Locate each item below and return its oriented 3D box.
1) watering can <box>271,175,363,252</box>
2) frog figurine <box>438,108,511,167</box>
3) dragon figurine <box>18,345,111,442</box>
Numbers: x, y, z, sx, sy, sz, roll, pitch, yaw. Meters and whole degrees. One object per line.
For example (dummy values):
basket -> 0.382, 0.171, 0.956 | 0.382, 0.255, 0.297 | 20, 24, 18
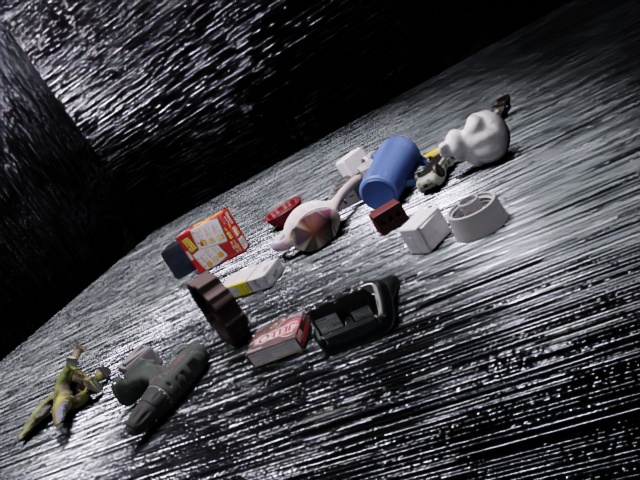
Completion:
watering can -> 0.005, -0.075, 1.481 | 0.348, 0.103, 0.226 | -38, 17, -3
frog figurine -> 0.375, -0.244, 1.260 | 0.160, 0.134, 0.125 | -15, 43, -7
dragon figurine -> -0.680, 0.426, 1.332 | 0.242, 0.121, 0.414 | -48, 13, 5
